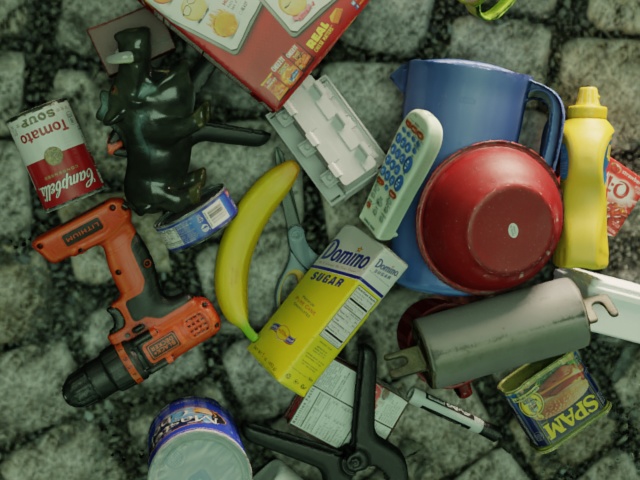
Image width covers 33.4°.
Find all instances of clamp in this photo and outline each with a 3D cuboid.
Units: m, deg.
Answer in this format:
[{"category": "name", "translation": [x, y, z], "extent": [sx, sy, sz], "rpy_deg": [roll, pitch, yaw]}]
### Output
[{"category": "clamp", "translation": [-0.145, -0.139, 1.119], "extent": [0.171, 0.039, 0.120], "rpy_deg": [-15, 101, -9]}, {"category": "clamp", "translation": [0.040, 0.224, 1.148], "extent": [0.164, 0.036, 0.210], "rpy_deg": [-39, 103, 1]}]

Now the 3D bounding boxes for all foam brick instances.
[{"category": "foam brick", "translation": [-0.193, -0.206, 1.099], "extent": [0.078, 0.051, 0.053], "rpy_deg": [-23, 100, -6]}]

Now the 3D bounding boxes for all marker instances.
[{"category": "marker", "translation": [0.155, 0.200, 1.213], "extent": [0.121, 0.020, 0.020], "rpy_deg": [26, 91, -11]}]

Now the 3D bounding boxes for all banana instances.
[{"category": "banana", "translation": [-0.074, 0.006, 1.141], "extent": [0.070, 0.037, 0.198], "rpy_deg": [13, 94, 11]}]

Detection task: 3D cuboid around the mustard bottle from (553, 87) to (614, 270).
[{"category": "mustard bottle", "translation": [0.281, -0.066, 1.135], "extent": [0.058, 0.096, 0.191], "rpy_deg": [2, 93, 14]}]

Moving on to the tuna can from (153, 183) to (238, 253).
[{"category": "tuna can", "translation": [-0.128, -0.023, 1.111], "extent": [0.086, 0.086, 0.033], "rpy_deg": [-31, 105, -5]}]

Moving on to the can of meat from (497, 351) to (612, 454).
[{"category": "can of meat", "translation": [0.264, 0.177, 1.210], "extent": [0.102, 0.057, 0.084], "rpy_deg": [-33, 97, -5]}]

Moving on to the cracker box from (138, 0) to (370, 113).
[{"category": "cracker box", "translation": [-0.073, -0.250, 1.012], "extent": [0.213, 0.072, 0.164], "rpy_deg": [39, 88, -9]}]

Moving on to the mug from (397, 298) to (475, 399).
[{"category": "mug", "translation": [0.136, 0.119, 1.170], "extent": [0.093, 0.081, 0.117], "rpy_deg": [-27, 99, -5]}]

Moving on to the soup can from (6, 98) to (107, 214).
[{"category": "soup can", "translation": [-0.269, -0.087, 1.092], "extent": [0.068, 0.068, 0.102], "rpy_deg": [-23, 98, -6]}]

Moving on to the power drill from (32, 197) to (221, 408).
[{"category": "power drill", "translation": [-0.222, 0.064, 1.121], "extent": [0.184, 0.057, 0.187], "rpy_deg": [-31, 102, -8]}]

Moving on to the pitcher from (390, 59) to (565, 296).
[{"category": "pitcher", "translation": [0.151, -0.066, 1.127], "extent": [0.144, 0.149, 0.243], "rpy_deg": [3, 99, -29]}]

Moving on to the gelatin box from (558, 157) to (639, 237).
[{"category": "gelatin box", "translation": [0.314, -0.058, 1.205], "extent": [0.089, 0.030, 0.073], "rpy_deg": [33, 90, -11]}]

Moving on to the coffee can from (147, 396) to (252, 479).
[{"category": "coffee can", "translation": [-0.128, 0.229, 1.109], "extent": [0.102, 0.140, 0.103], "rpy_deg": [-1, 96, -9]}]

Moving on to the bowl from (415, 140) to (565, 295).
[{"category": "bowl", "translation": [0.179, -0.016, 1.059], "extent": [0.162, 0.055, 0.162], "rpy_deg": [-3, 104, -13]}]

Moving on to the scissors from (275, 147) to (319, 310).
[{"category": "scissors", "translation": [-0.008, 0.001, 1.168], "extent": [0.096, 0.016, 0.202], "rpy_deg": [2, 96, -11]}]

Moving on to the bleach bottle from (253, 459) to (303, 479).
[{"category": "bleach bottle", "translation": [0.009, 0.361, 1.186], "extent": [0.102, 0.068, 0.250], "rpy_deg": [-44, 103, -1]}]

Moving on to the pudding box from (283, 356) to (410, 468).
[{"category": "pudding box", "translation": [0.030, 0.187, 1.183], "extent": [0.113, 0.039, 0.090], "rpy_deg": [30, 91, -9]}]

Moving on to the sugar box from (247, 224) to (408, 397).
[{"category": "sugar box", "translation": [0.006, 0.071, 1.119], "extent": [0.048, 0.093, 0.176], "rpy_deg": [37, 89, -31]}]
